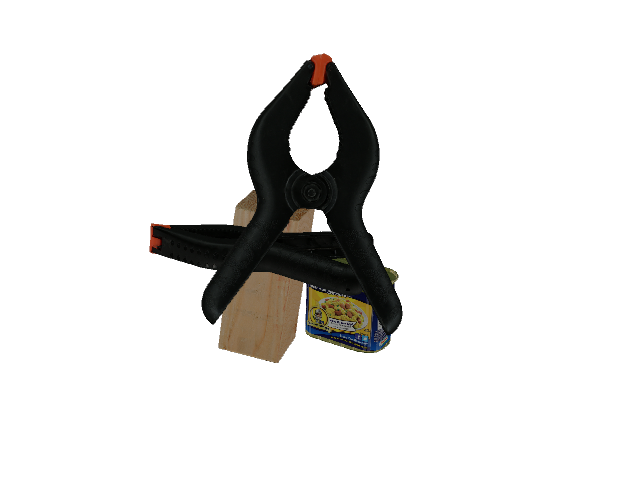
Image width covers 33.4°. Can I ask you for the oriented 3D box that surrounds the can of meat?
[{"bbox_3d":[0.032,0.070,1.178,0.102,0.084,0.057,16,28,27],"label":"can of meat"}]

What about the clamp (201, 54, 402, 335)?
[{"bbox_3d":[-0.016,-0.023,0.640,0.120,0.171,0.039,-5,2,-9],"label":"clamp"}]

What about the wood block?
[{"bbox_3d":[-0.074,0.047,1.447,0.090,0.206,0.090,13,21,10],"label":"wood block"}]

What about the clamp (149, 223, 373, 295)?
[{"bbox_3d":[-0.051,0.011,0.960,0.210,0.036,0.164,5,12,-2],"label":"clamp"}]
